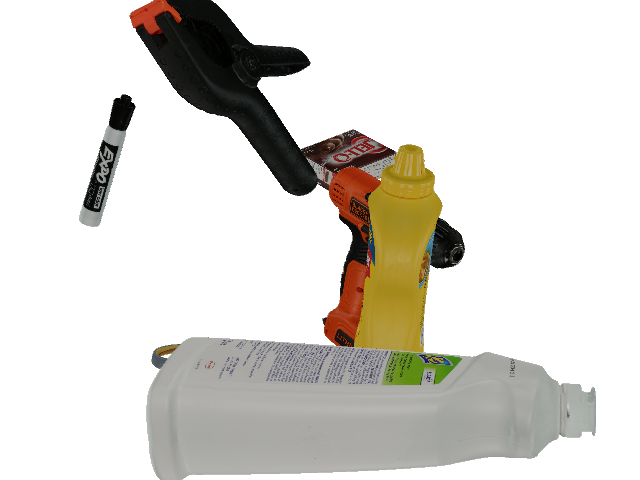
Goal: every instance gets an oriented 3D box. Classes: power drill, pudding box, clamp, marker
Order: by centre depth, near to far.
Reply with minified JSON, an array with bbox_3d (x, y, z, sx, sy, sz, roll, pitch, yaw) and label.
[{"bbox_3d":[-0.055,-0.100,0.709,0.039,0.120,0.171,-29,-29,29],"label":"clamp"},{"bbox_3d":[-0.181,-0.068,0.909,0.020,0.121,0.020,18,23,-8],"label":"marker"},{"bbox_3d":[0.067,0.038,1.064,0.057,0.188,0.185,-9,29,-32],"label":"power drill"},{"bbox_3d":[0.036,-0.110,1.491,0.113,0.039,0.090,-26,41,-33],"label":"pudding box"}]

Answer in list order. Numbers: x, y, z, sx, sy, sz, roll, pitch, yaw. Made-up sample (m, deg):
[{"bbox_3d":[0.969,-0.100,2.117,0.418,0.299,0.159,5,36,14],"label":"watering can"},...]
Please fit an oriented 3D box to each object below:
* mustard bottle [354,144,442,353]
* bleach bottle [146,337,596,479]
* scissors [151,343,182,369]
[{"bbox_3d":[0.062,0.016,0.849,0.058,0.192,0.096,8,27,7],"label":"mustard bottle"},{"bbox_3d":[0.033,0.100,0.628,0.251,0.068,0.102,0,18,10],"label":"bleach bottle"},{"bbox_3d":[-0.086,0.141,1.191,0.201,0.016,0.096,3,25,-15],"label":"scissors"}]
